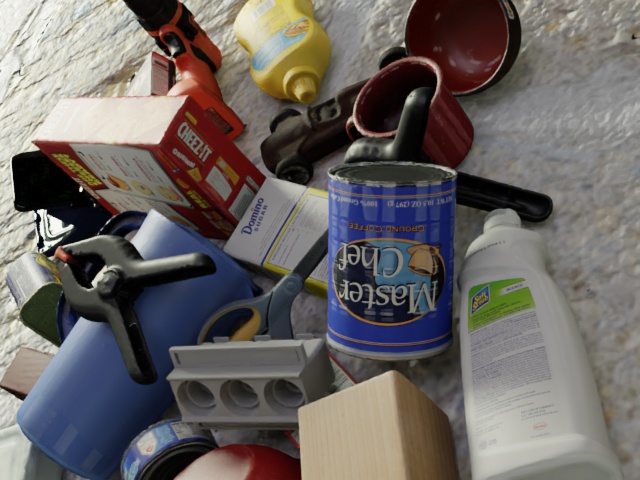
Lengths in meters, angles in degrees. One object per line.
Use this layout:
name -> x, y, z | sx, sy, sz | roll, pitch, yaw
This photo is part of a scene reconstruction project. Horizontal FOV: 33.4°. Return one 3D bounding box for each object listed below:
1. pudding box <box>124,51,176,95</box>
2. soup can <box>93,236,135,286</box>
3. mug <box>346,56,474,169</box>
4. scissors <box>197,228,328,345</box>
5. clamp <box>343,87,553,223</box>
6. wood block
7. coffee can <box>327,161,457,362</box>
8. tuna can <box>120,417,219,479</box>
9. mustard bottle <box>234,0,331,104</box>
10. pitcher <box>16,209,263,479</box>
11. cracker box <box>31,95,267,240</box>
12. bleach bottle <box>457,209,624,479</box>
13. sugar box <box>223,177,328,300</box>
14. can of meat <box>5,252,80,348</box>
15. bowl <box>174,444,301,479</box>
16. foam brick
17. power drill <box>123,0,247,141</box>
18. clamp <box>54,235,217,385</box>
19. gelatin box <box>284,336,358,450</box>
pudding box -> -0.214, -0.156, 1.281 | 0.114, 0.039, 0.090 | -46, 34, 32
soup can -> -0.189, 0.040, 1.108 | 0.102, 0.068, 0.069 | -46, 41, -1
mug -> 0.080, -0.106, 0.993 | 0.117, 0.081, 0.093 | -13, 50, 32
scissors -> -0.018, 0.058, 0.937 | 0.202, 0.096, 0.016 | -35, 12, 13
clamp -> 0.077, -0.066, 0.924 | 0.210, 0.164, 0.036 | -1, 54, 51
wood block -> 0.048, 0.211, 0.758 | 0.091, 0.090, 0.206 | -25, 45, 22
coffee can -> 0.056, 0.014, 0.850 | 0.103, 0.102, 0.140 | 13, 108, 45
tuna can -> -0.125, 0.196, 0.917 | 0.086, 0.086, 0.034 | -44, 43, 2
mustard bottle -> -0.036, -0.212, 1.192 | 0.096, 0.058, 0.192 | -35, 42, 13
pitcher -> -0.181, 0.095, 1.012 | 0.243, 0.145, 0.149 | -53, 22, -5
cracker box -> -0.172, -0.077, 1.116 | 0.214, 0.164, 0.072 | 7, 60, 42
bleach bottle -> 0.155, 0.075, 0.802 | 0.103, 0.068, 0.251 | -22, 44, 25
sugar box -> -0.006, 0.001, 1.007 | 0.177, 0.048, 0.093 | 17, 72, 49
can of meat -> -0.281, 0.067, 1.139 | 0.057, 0.102, 0.084 | -47, 39, 0
bowl -> -0.077, 0.213, 0.843 | 0.162, 0.055, 0.162 | -28, 21, 12
foam brick -> -0.285, 0.148, 1.111 | 0.078, 0.053, 0.051 | 7, 63, 43
power drill -> -0.157, -0.204, 1.206 | 0.057, 0.184, 0.188 | -31, 52, 15
clamp -> -0.175, 0.052, 0.930 | 0.172, 0.039, 0.120 | 14, 72, 37
gelatin box -> -0.005, 0.134, 0.910 | 0.073, 0.030, 0.089 | -45, 41, -2
